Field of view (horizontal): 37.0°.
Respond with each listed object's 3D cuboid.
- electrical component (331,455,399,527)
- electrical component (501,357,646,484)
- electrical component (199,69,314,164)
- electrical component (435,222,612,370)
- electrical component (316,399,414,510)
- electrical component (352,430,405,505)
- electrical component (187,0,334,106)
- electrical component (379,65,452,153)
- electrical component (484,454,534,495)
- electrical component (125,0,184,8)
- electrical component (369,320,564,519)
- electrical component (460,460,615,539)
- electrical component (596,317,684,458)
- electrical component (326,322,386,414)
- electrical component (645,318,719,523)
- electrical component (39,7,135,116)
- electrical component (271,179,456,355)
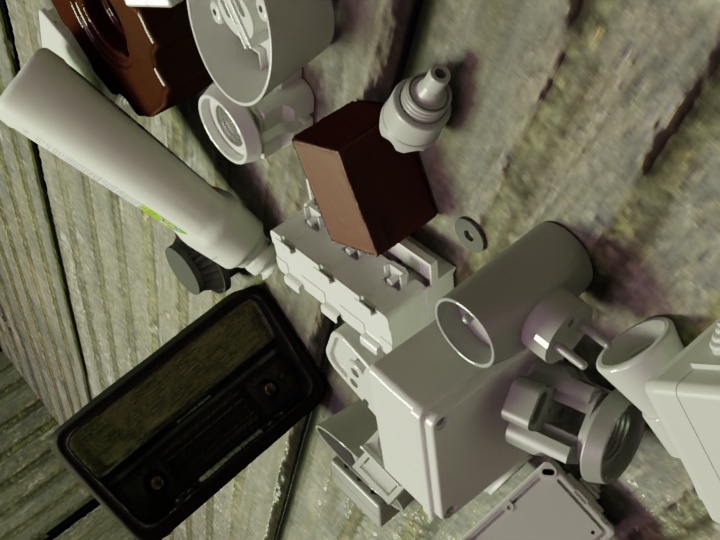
[{"bbox_3d":[0.014,0.199,0.979,0.066,0.047,0.076,40,152,30],"label":"electrical component"},{"bbox_3d":[0.123,0.084,0.602,0.057,0.058,0.078,22,-177,35],"label":"electrical component"},{"bbox_3d":[-0.070,-0.107,0.719,0.058,0.057,0.078,45,155,20],"label":"electrical component"},{"bbox_3d":[0.094,0.023,0.561,0.079,0.077,0.044,39,152,30],"label":"electrical component"},{"bbox_3d":[0.013,0.154,0.899,0.099,0.064,0.099,42,153,27],"label":"electrical component"},{"bbox_3d":[0.040,0.135,0.817,0.042,0.081,0.064,43,-178,26],"label":"electrical component"},{"bbox_3d":[-0.063,-0.155,0.633,0.099,0.064,0.099,42,153,27],"label":"electrical component"},{"bbox_3d":[0.033,-0.090,0.579,0.035,0.035,0.061,51,154,8],"label":"electrical component"},{"bbox_3d":[0.087,0.121,0.745,0.055,0.045,0.045,47,155,15],"label":"electrical component"},{"bbox_3d":[-0.114,-0.205,0.680,0.077,0.047,0.065,9,126,28],"label":"electrical component"},{"bbox_3d":[0.066,0.077,0.647,0.056,0.109,0.108,39,152,37],"label":"electrical component"},{"bbox_3d":[0.121,0.168,0.701,0.061,0.096,0.061,48,-177,16],"label":"electrical component"},{"bbox_3d":[0.156,0.062,0.545,0.065,0.044,0.044,53,157,-9],"label":"electrical component"},{"bbox_3d":[0.030,0.069,0.763,0.095,0.059,0.053,48,155,15],"label":"electrical component"},{"bbox_3d":[0.175,0.063,0.483,0.096,0.062,0.061,60,156,-12],"label":"electrical component"},{"bbox_3d":[-0.230,-0.179,0.930,0.099,0.048,0.099,50,156,11],"label":"electrical component"},{"bbox_3d":[0.000,0.000,0.722,0.121,0.063,0.078,36,151,35],"label":"electrical component"}]
